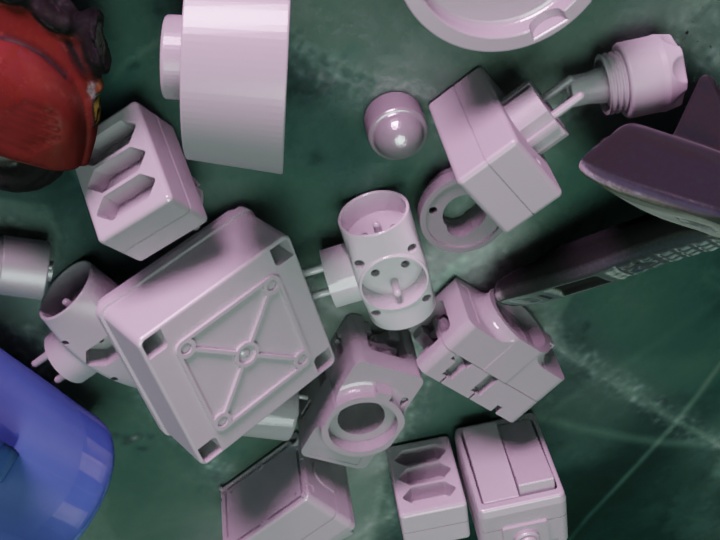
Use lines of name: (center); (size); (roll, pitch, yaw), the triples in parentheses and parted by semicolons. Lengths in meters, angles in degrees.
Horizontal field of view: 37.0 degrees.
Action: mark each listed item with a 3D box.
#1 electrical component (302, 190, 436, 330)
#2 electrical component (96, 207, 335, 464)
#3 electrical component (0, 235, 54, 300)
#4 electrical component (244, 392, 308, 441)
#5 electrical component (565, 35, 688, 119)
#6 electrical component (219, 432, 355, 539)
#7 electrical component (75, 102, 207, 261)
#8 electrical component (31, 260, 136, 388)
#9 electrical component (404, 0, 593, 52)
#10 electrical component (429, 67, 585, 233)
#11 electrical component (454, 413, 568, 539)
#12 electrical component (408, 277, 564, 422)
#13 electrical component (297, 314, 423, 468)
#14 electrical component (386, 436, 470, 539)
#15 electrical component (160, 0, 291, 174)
electrical component: (0.000, 0.000, 0.653); (0.079, 0.044, 0.077); (-17, 129, 3)
electrical component: (-0.082, 0.038, 0.633); (0.109, 0.056, 0.108); (-37, 132, -22)
electrical component: (-0.210, -0.004, 0.617); (0.065, 0.044, 0.044); (8, 126, -22)
electrical component: (-0.076, 0.090, 0.713); (0.078, 0.040, 0.040); (9, 125, -16)
electrical component: (0.146, -0.105, 0.598); (0.062, 0.043, 0.043); (-12, 129, 1)
electrical component: (-0.055, 0.175, 0.769); (0.096, 0.061, 0.061); (-38, 124, 19)
electrical component: (-0.112, -0.042, 0.593); (0.047, 0.065, 0.077); (-30, 156, 13)
electrical component: (-0.165, 0.043, 0.659); (0.079, 0.043, 0.077); (-34, 126, 16)
electrical component: (0.064, -0.168, 0.523); (0.108, 0.060, 0.108); (-5, 128, -7)
electrical component: (0.087, -0.077, 0.583); (0.076, 0.083, 0.047); (-36, 125, 17)
electrical component: (0.107, 0.153, 0.758); (0.062, 0.096, 0.061); (-12, 128, -1)
electrical component: (0.085, 0.050, 0.703); (0.089, 0.050, 0.055); (31, 117, -29)
electrical component: (-0.002, 0.084, 0.711); (0.050, 0.055, 0.089); (17, 123, -22)
electrical component: (0.051, 0.173, 0.783); (0.047, 0.065, 0.076); (-11, 129, -1)
electrical component: (-0.065, -0.102, 0.525); (0.060, 0.108, 0.108); (3, 127, -4)
